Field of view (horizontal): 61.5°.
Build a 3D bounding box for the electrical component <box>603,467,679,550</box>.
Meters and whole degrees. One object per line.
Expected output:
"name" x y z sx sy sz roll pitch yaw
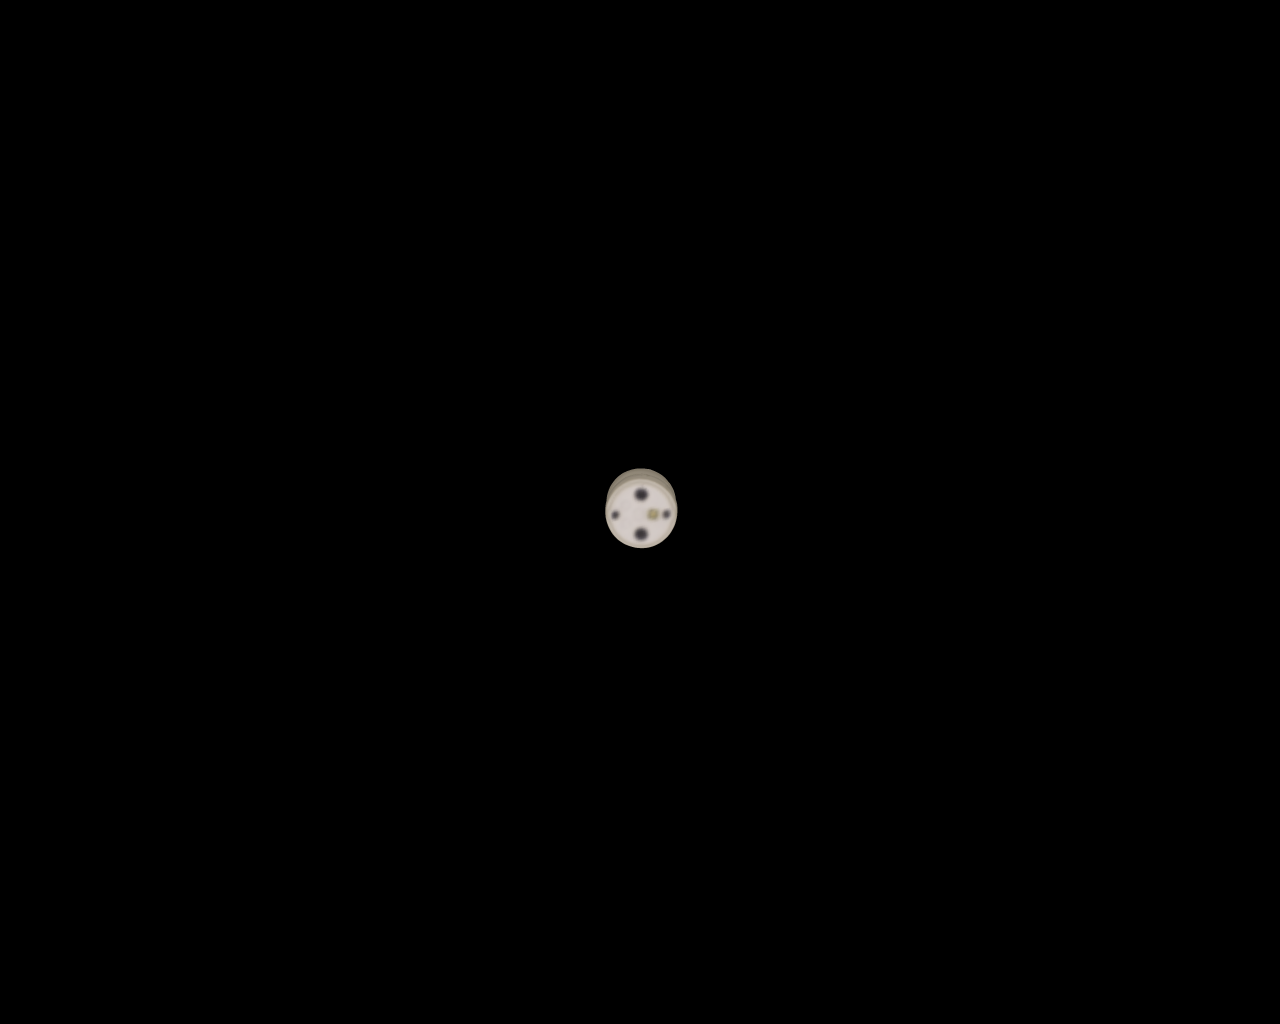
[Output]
"electrical component" 0.001 -0.003 0.650 0.045 0.044 0.055 0 8 0
